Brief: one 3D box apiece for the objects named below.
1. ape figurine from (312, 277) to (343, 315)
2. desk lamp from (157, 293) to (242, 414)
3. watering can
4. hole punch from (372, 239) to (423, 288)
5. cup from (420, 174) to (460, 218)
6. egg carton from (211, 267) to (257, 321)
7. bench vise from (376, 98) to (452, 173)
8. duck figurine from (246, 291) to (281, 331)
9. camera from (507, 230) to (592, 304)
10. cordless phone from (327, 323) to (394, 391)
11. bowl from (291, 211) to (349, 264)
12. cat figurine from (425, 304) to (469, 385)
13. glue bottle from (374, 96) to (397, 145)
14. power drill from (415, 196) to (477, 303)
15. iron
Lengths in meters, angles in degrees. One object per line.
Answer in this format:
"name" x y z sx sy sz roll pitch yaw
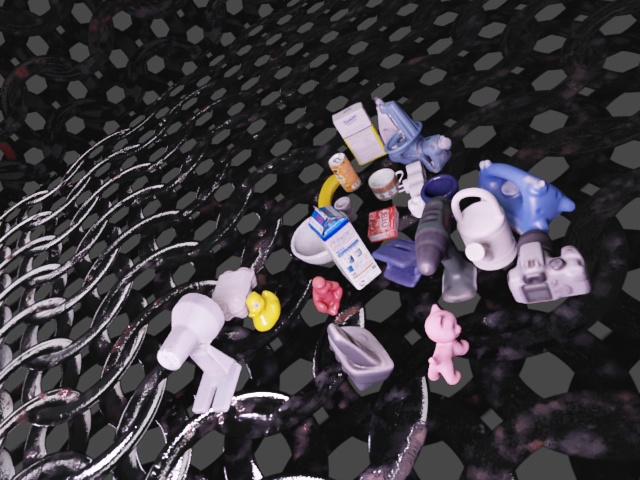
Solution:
"ape figurine" 0.011 0.122 1.344 0.078 0.092 0.076 -40 38 -5
"desk lamp" -0.275 0.258 1.316 0.117 0.214 0.203 -13 43 26
"watering can" 0.335 -0.028 1.177 0.100 0.195 0.172 -23 40 16
"hole punch" 0.187 0.037 1.303 0.108 0.091 0.101 19 63 46
"cup" 0.289 -0.084 1.349 0.091 0.095 0.118 1 51 37
"egg carton" -0.227 0.142 1.518 0.107 0.070 0.150 -14 43 25
"bench vise" 0.243 -0.286 1.492 0.206 0.220 0.121 -3 49 35
"duck figurine" -0.149 0.163 1.425 0.077 0.086 0.104 -12 44 27
"camera" 0.436 0.037 1.111 0.142 0.101 0.137 -13 43 26
"cordless phone" 0.059 0.203 1.149 0.094 0.186 0.147 -39 38 -4
"bowl" 0.014 0.005 1.478 0.167 0.075 0.167 -20 41 19
"cat figurine" 0.231 0.191 1.089 0.067 0.118 0.128 -2 49 35
"glue bottle" 0.193 -0.337 1.620 0.077 0.174 0.037 -2 49 35
"power drill" 0.254 0.031 1.165 0.075 0.209 0.229 -14 43 26
"iron" 0.416 -0.116 1.251 0.119 0.142 0.257 -41 38 -7
